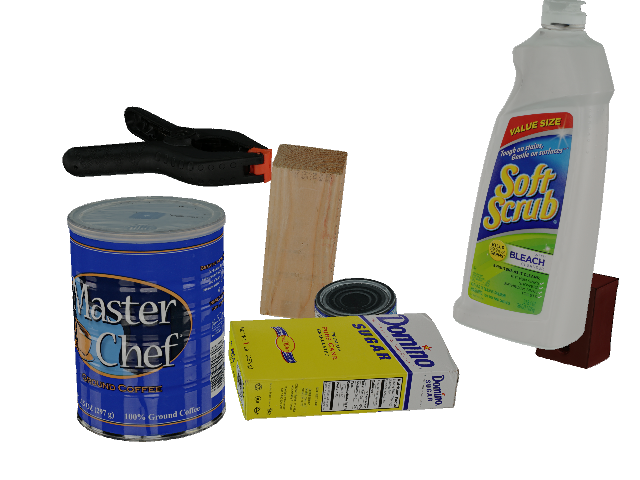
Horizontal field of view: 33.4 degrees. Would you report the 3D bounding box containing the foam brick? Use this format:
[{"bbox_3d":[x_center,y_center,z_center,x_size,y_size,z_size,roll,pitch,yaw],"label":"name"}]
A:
[{"bbox_3d":[0.232,0.070,0.967,0.053,0.078,0.051,13,18,36],"label":"foam brick"}]

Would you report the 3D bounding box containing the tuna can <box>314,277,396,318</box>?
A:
[{"bbox_3d":[0.036,0.072,1.095,0.086,0.034,0.086,-2,27,1],"label":"tuna can"}]

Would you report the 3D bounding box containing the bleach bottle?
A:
[{"bbox_3d":[0.160,-0.051,0.794,0.103,0.251,0.067,16,21,38],"label":"bleach bottle"}]

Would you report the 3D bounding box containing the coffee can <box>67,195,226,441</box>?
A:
[{"bbox_3d":[-0.115,0.049,0.717,0.103,0.140,0.103,1,15,0],"label":"coffee can"}]

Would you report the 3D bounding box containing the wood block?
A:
[{"bbox_3d":[-0.023,-0.010,1.380,0.090,0.206,0.090,7,24,2],"label":"wood block"}]

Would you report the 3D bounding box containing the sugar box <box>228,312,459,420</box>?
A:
[{"bbox_3d":[0.017,0.102,0.884,0.176,0.048,0.093,-4,29,-11],"label":"sugar box"}]

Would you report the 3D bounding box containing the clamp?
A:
[{"bbox_3d":[-0.127,-0.072,0.900,0.172,0.039,0.120,13,37,26],"label":"clamp"}]
